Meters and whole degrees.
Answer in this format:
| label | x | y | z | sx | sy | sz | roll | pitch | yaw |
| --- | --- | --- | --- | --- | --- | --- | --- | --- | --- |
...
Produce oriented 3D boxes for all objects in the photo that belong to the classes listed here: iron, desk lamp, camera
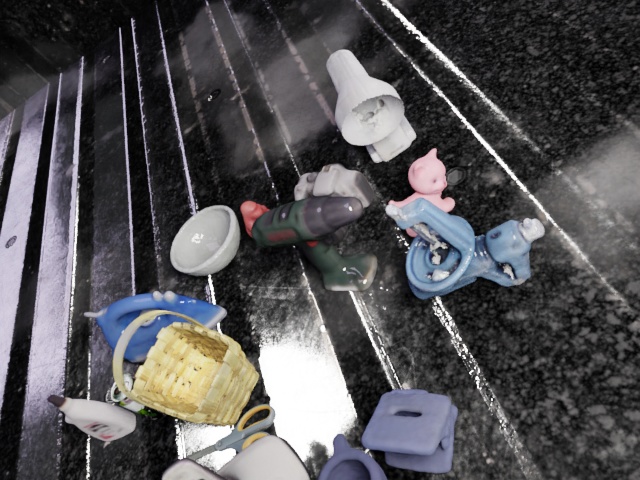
| label | x | y | z | sx | sy | sz | roll | pitch | yaw |
| --- | --- | --- | --- | --- | --- | --- | --- | --- | --- |
| iron | -0.327 | 0.145 | 1.121 | 0.257 | 0.142 | 0.118 | -21 | 47 | 21 |
| desk lamp | 0.091 | -0.244 | 1.077 | 0.118 | 0.214 | 0.203 | -31 | 44 | 12 |
| camera | 0.010 | -0.066 | 1.077 | 0.142 | 0.101 | 0.137 | -3 | 56 | 34 |

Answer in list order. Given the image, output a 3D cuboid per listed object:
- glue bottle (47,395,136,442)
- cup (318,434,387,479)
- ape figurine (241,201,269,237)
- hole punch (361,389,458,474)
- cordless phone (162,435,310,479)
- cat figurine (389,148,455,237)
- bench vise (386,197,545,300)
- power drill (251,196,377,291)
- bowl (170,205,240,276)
| label | x | y | z | sx | sy | sz | roll | pitch | yaw |
| --- | --- | --- | --- | --- | --- | --- | --- | --- | --- |
| glue bottle | -0.418 | 0.314 | 1.030 | 0.078 | 0.174 | 0.037 | -29 | 45 | 14 |
| cup | 0.052 | 0.319 | 0.748 | 0.091 | 0.095 | 0.117 | -30 | 45 | 13 |
| ape figurine | -0.127 | -0.044 | 1.164 | 0.076 | 0.092 | 0.078 | -12 | 51 | 28 |
| hole punch | 0.119 | 0.246 | 0.761 | 0.108 | 0.091 | 0.101 | -6 | 54 | 32 |
| cordless phone | -0.114 | 0.328 | 0.793 | 0.147 | 0.186 | 0.094 | -42 | 43 | 1 |
| cat figurine | 0.169 | -0.087 | 0.968 | 0.128 | 0.118 | 0.067 | -42 | 43 | 1 |
| bench vise | 0.195 | -0.009 | 0.813 | 0.207 | 0.220 | 0.121 | -32 | 44 | 11 |
| power drill | 0.009 | 0.003 | 0.945 | 0.228 | 0.209 | 0.075 | -4 | 55 | 33 |
| bowl | -0.227 | 0.013 | 1.203 | 0.167 | 0.075 | 0.167 | -19 | 48 | 23 |
